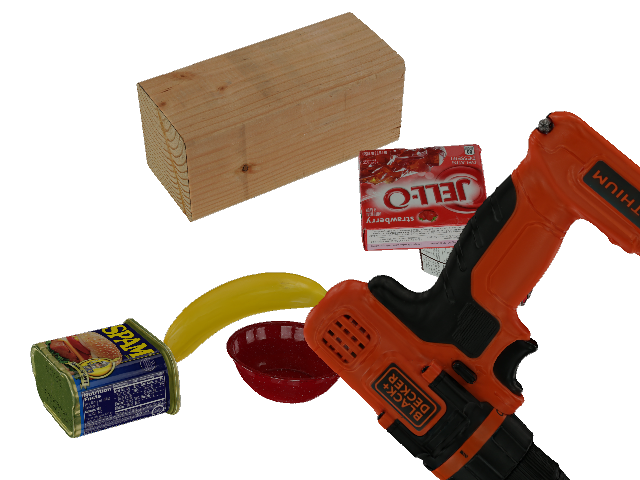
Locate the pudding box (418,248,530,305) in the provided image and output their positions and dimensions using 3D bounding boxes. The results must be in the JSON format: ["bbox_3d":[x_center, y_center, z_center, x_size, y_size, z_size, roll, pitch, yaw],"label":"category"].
[{"bbox_3d":[0.150,0.011,1.028,0.114,0.039,0.090,18,-28,21],"label":"pudding box"}]

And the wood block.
[{"bbox_3d":[-0.039,-0.108,0.905,0.205,0.091,0.090,-23,50,-22],"label":"wood block"}]

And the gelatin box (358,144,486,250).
[{"bbox_3d":[0.072,-0.031,0.755,0.089,0.073,0.030,-3,-37,3],"label":"gelatin box"}]

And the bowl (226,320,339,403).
[{"bbox_3d":[-0.041,0.161,1.362,0.162,0.055,0.162,5,21,-2],"label":"bowl"}]

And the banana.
[{"bbox_3d":[-0.077,0.070,1.017,0.198,0.069,0.037,-16,21,18],"label":"banana"}]

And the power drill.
[{"bbox_3d":[0.109,0.044,0.538,0.184,0.188,0.057,42,13,5],"label":"power drill"}]

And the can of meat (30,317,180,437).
[{"bbox_3d":[-0.169,0.106,0.827,0.083,0.057,0.102,-12,21,-30],"label":"can of meat"}]
